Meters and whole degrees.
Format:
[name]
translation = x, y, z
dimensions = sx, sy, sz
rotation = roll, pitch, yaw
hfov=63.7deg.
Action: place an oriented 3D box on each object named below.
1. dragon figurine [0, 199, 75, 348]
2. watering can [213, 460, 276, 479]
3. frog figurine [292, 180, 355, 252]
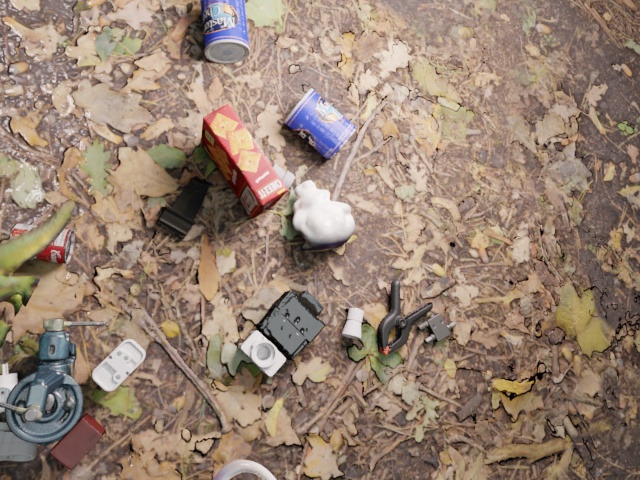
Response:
[dragon figurine]
translation = -0.630, 0.068, 0.890
dimensions = 0.241, 0.122, 0.413
rotation = 28, 81, -22
[watering can]
translation = -0.144, 0.606, 0.973
dimensions = 0.225, 0.103, 0.349
rotation = -17, 84, -19
[frog figurine]
translation = 0.004, -0.058, 1.155
dimensions = 0.137, 0.123, 0.159
rotation = -12, 95, 0
